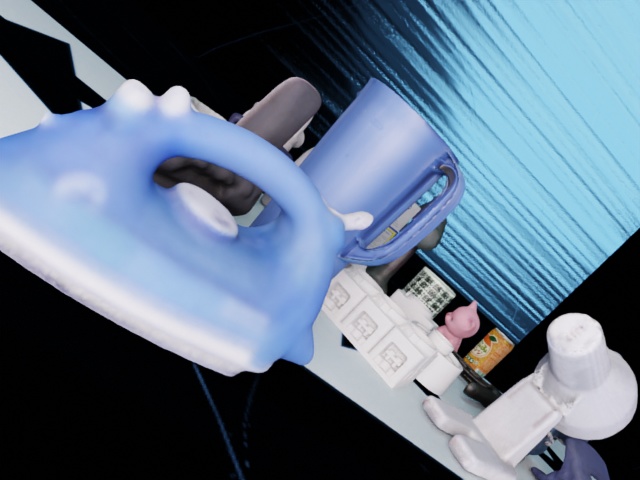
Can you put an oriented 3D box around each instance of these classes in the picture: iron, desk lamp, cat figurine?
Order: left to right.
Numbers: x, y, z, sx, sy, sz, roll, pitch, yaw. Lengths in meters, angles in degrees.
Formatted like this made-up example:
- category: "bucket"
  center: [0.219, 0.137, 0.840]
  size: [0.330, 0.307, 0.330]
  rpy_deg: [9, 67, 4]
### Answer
- category: "iron"
  center: [-0.080, -0.020, 0.366]
  size: [0.259, 0.141, 0.118]
  rpy_deg: [36, 11, -39]
- category: "cat figurine"
  center: [0.283, 0.174, 1.160]
  size: [0.067, 0.117, 0.128]
  rpy_deg: [46, 9, 18]
- category: "desk lamp"
  center: [0.266, 0.190, 0.686]
  size: [0.204, 0.213, 0.117]
  rpy_deg: [35, 12, -43]

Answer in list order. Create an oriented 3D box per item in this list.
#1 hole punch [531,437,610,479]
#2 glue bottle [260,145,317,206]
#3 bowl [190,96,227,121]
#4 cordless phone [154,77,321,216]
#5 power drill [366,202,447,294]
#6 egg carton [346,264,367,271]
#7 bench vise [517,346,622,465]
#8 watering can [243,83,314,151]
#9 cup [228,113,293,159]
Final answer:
- category: "hole punch"
  center: [0.380, 0.355, 0.818]
  size: [0.109, 0.091, 0.101]
  rpy_deg: [40, 9, -24]
- category: "glue bottle"
  center: [-0.028, -0.119, 0.969]
  size: [0.037, 0.173, 0.078]
  rpy_deg: [43, 8, 1]
- category: "bowl"
  center: [-0.136, -0.112, 0.773]
  size: [0.168, 0.074, 0.167]
  rpy_deg: [42, 9, -8]
- category: "cordless phone"
  center: [-0.093, -0.099, 0.542]
  size: [0.094, 0.185, 0.148]
  rpy_deg: [48, 10, 29]
- category: "power drill"
  center: [0.173, 0.009, 1.149]
  size: [0.075, 0.208, 0.230]
  rpy_deg: [43, 9, -2]
- category: "egg carton"
  center: [0.008, 0.003, 0.892]
  size: [0.151, 0.069, 0.107]
  rpy_deg: [36, 11, -40]
- category: "bench vise"
  center: [0.364, 0.244, 0.846]
  size: [0.121, 0.219, 0.208]
  rpy_deg: [46, 9, 19]
- category: "watering can"
  center: [-0.085, -0.199, 1.025]
  size: [0.101, 0.194, 0.173]
  rpy_deg: [43, 9, -2]
- category: "cup"
  center: [-0.115, -0.134, 0.905]
  size: [0.118, 0.095, 0.091]
  rpy_deg: [39, 9, -24]
